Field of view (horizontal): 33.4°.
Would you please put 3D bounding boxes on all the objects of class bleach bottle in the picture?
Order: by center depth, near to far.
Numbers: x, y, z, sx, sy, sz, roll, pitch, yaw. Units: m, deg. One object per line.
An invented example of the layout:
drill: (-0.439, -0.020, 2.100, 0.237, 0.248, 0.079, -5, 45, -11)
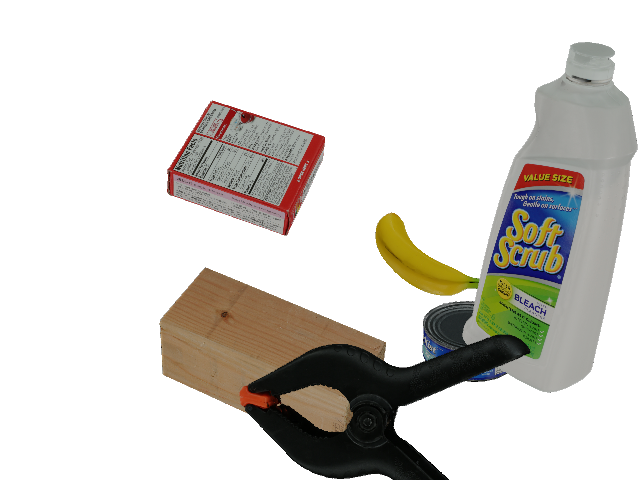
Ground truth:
bleach bottle: (0.165, -0.019, 0.759, 0.067, 0.251, 0.103, -20, 37, -34)

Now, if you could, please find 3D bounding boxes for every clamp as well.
clamp: (0.037, 0.115, 0.625, 0.172, 0.120, 0.039, -1, -9, 19)

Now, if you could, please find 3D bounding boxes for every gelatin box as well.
gelatin box: (-0.050, -0.050, 0.728, 0.089, 0.073, 0.030, 18, -37, 8)

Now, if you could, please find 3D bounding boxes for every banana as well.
banana: (0.104, 0.017, 1.190, 0.069, 0.037, 0.198, 2, 24, -32)

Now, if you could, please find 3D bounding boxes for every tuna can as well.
tuna can: (0.133, 0.089, 0.949, 0.086, 0.034, 0.086, 0, 26, 0)

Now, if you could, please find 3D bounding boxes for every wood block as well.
wood block: (-0.048, 0.119, 1.071, 0.206, 0.090, 0.090, 22, 47, 17)
